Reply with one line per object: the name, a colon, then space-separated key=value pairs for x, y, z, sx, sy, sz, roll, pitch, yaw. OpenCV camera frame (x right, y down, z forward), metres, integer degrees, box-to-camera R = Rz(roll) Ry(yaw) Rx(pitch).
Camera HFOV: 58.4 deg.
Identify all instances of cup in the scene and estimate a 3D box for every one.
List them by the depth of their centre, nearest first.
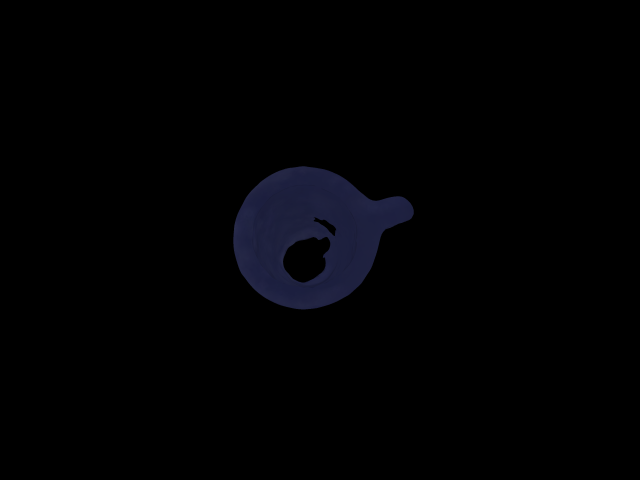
cup: x=0.004 y=0.001 z=0.400 sx=0.118 sy=0.095 sz=0.091 roll=-18 pitch=79 yaw=-3
